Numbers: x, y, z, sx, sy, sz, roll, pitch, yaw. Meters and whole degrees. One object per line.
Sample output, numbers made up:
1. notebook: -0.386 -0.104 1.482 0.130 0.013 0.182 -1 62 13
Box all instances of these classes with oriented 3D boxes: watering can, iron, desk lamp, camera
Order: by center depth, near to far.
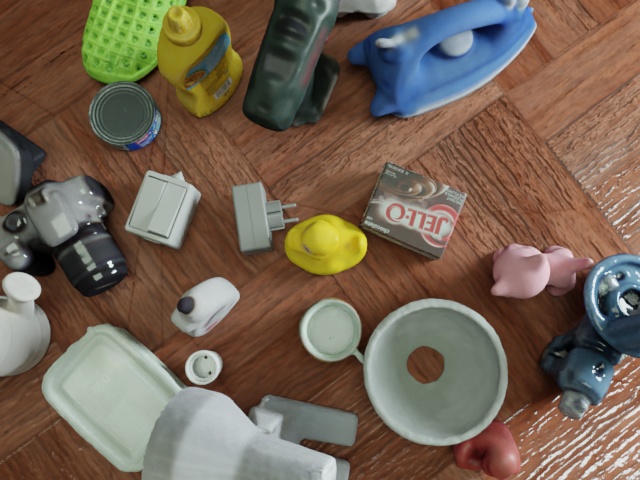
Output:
1. desk lamp: -0.060 0.226 0.610 0.203 0.213 0.118 10 83 2
2. watering can: -0.390 0.103 0.637 0.101 0.194 0.173 28 84 4
3. camera: -0.311 0.006 0.696 0.143 0.101 0.137 -33 84 -3
4. iron: 0.169 -0.251 0.704 0.258 0.141 0.118 -23 83 -2

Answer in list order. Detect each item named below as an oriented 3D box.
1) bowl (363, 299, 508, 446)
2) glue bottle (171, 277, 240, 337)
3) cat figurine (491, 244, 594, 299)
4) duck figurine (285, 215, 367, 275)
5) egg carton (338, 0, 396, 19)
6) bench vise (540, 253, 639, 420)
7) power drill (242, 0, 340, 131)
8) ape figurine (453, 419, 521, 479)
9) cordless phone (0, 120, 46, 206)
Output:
1. bowl: 0.133 0.155 0.688 0.167 0.075 0.167 0 83 0
2. glue bottle: -0.137 0.076 0.649 0.037 0.173 0.078 39 85 5
3. cat figurine: 0.256 0.036 0.680 0.128 0.118 0.067 -6 83 0
4. duck figurine: 0.006 0.003 0.702 0.104 0.086 0.077 2 83 1
5. egg carton: 0.027 -0.347 0.753 0.150 0.069 0.107 1 83 1
6. bench vise: 0.342 0.106 0.619 0.121 0.220 0.207 15 83 3
7. power drill: -0.020 -0.225 0.668 0.075 0.208 0.230 20 83 3
8. ape figurine: 0.201 0.250 0.667 0.078 0.092 0.076 33 84 4
9. cordless phone: -0.428 -0.119 0.669 0.147 0.185 0.094 29 84 4
